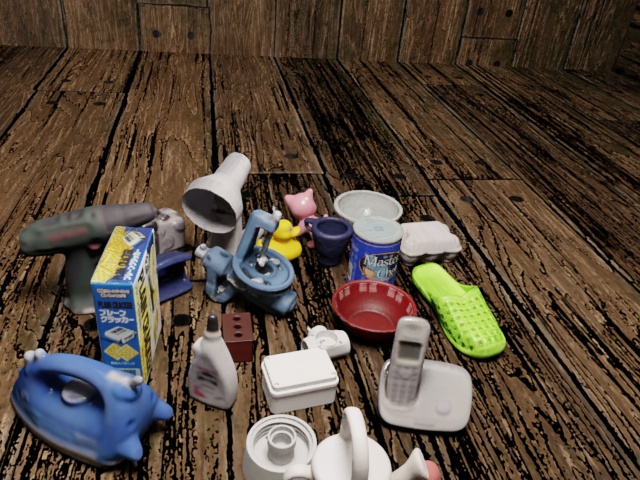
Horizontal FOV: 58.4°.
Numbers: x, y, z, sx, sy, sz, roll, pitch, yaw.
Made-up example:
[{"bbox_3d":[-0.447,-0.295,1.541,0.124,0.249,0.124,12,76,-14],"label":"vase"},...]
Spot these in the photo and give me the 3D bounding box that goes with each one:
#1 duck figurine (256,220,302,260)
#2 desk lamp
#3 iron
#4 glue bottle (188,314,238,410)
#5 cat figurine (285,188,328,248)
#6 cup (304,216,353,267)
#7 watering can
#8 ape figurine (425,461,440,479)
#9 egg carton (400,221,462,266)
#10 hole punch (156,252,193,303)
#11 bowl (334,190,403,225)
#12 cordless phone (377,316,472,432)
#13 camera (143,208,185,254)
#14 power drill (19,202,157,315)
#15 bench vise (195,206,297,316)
[{"bbox_3d":[-0.090,-0.004,1.266,0.105,0.086,0.077,-6,34,-18],"label":"duck figurine"},{"bbox_3d":[-0.201,-0.067,1.228,0.117,0.214,0.203,12,32,11],"label":"desk lamp"},{"bbox_3d":[-0.348,0.215,0.817,0.257,0.141,0.119,14,33,13],"label":"iron"},{"bbox_3d":[-0.164,0.181,0.872,0.078,0.173,0.037,13,32,12],"label":"glue bottle"},{"bbox_3d":[-0.026,-0.060,1.337,0.067,0.118,0.127,-23,41,-37],"label":"cat figurine"},{"bbox_3d":[0.012,0.005,1.261,0.117,0.095,0.092,22,35,24],"label":"cup"},{"bbox_3d":[0.045,0.289,0.714,0.173,0.194,0.100,-11,35,-25],"label":"watering can"},{"bbox_3d":[0.134,0.330,0.760,0.077,0.092,0.076,16,33,16],"label":"ape figurine"},{"bbox_3d":[0.243,0.007,1.320,0.150,0.069,0.107,-5,33,-17],"label":"egg carton"},{"bbox_3d":[-0.316,0.058,1.123,0.109,0.091,0.100,-24,43,-39],"label":"hole punch"},{"bbox_3d":[0.113,-0.053,1.390,0.167,0.075,0.167,4,32,-2],"label":"bowl"},{"bbox_3d":[0.168,0.203,0.882,0.147,0.185,0.094,5,32,-1],"label":"cordless phone"},{"bbox_3d":[-0.386,-0.033,1.250,0.143,0.101,0.136,-22,41,-37],"label":"camera"},{"bbox_3d":[-0.409,0.030,1.041,0.230,0.208,0.075,-5,33,-17],"label":"power drill"},{"bbox_3d":[-0.141,0.034,1.068,0.207,0.220,0.121,6,32,0],"label":"bench vise"}]
